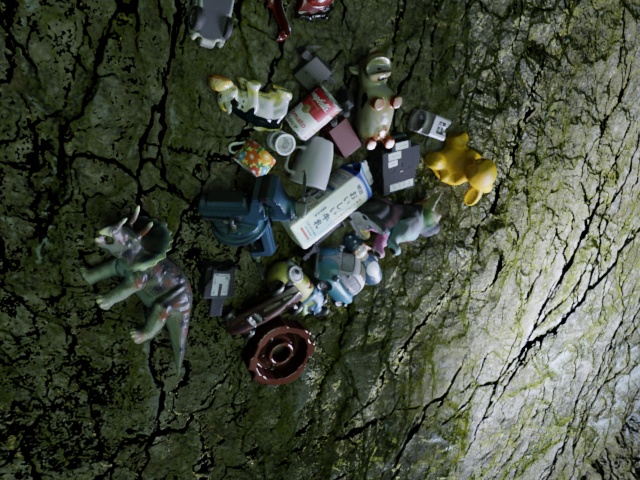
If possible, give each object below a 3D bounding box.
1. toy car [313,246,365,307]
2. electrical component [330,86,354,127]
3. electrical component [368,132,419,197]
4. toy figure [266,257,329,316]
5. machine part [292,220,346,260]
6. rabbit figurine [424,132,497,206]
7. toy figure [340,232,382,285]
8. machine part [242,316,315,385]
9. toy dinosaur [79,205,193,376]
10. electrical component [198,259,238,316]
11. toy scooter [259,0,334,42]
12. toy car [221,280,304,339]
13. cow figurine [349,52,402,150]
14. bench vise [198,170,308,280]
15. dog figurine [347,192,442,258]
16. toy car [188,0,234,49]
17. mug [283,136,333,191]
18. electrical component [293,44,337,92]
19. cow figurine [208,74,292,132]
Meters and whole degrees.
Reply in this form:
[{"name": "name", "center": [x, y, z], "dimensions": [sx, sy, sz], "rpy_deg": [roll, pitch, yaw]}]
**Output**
[{"name": "toy car", "center": [0.055, 0.084, 1.268], "dimensions": [0.103, 0.109, 0.161], "rpy_deg": [-15, 132, 26]}, {"name": "electrical component", "center": [0.041, -0.285, 1.142], "dimensions": [0.063, 0.094, 0.021], "rpy_deg": [-30, 135, 33]}, {"name": "electrical component", "center": [0.174, -0.181, 1.256], "dimensions": [0.115, 0.058, 0.134], "rpy_deg": [-18, 118, -29]}, {"name": "toy figure", "center": [-0.051, 0.119, 1.260], "dimensions": [0.089, 0.082, 0.180], "rpy_deg": [-42, 127, -3]}, {"name": "machine part", "center": [-0.003, -0.004, 1.241], "dimensions": [0.139, 0.084, 0.039], "rpy_deg": [-41, 104, -17]}, {"name": "rabbit figurine", "center": [0.357, -0.162, 1.300], "dimensions": [0.122, 0.173, 0.162], "rpy_deg": [-36, 119, -15]}, {"name": "toy figure", "center": [0.105, 0.044, 1.327], "dimensions": [0.154, 0.058, 0.064], "rpy_deg": [58, 41, -31]}, {"name": "machine part", "center": [-0.102, 0.271, 1.313], "dimensions": [0.179, 0.056, 0.179], "rpy_deg": [-12, 117, -24]}, {"name": "toy dinosaur", "center": [-0.332, 0.097, 1.085], "dimensions": [0.192, 0.131, 0.404], "rpy_deg": [-36, 130, -9]}, {"name": "electrical component", "center": [-0.226, 0.104, 1.178], "dimensions": [0.075, 0.048, 0.119], "rpy_deg": [-2, 113, -27]}, {"name": "toy scooter", "center": [-0.043, -0.451, 1.019], "dimensions": [0.184, 0.075, 0.135], "rpy_deg": [-13, 116, -19]}, {"name": "toy car", "center": [-0.130, 0.162, 1.211], "dimensions": [0.202, 0.053, 0.089], "rpy_deg": [-27, 119, 19]}, {"name": "cow figurine", "center": [0.115, -0.305, 1.152], "dimensions": [0.085, 0.127, 0.194], "rpy_deg": [-15, 131, -21]}, {"name": "bench vise", "center": [-0.128, -0.034, 1.113], "dimensions": [0.224, 0.129, 0.240], "rpy_deg": [-8, 142, 0]}, {"name": "dog figurine", "center": [0.196, -0.064, 1.295], "dimensions": [0.219, 0.108, 0.191], "rpy_deg": [-40, 94, -27]}, {"name": "toy car", "center": [-0.184, -0.445, 0.958], "dimensions": [0.073, 0.056, 0.201], "rpy_deg": [5, 110, -36]}, {"name": "mug", "center": [-0.023, -0.171, 1.154], "dimensions": [0.109, 0.081, 0.107], "rpy_deg": [19, 90, -27]}, {"name": "electrical component", "center": [-0.010, -0.350, 1.101], "dimensions": [0.102, 0.045, 0.078], "rpy_deg": [31, 123, -32]}, {"name": "cow figurine", "center": [-0.143, -0.267, 1.052], "dimensions": [0.167, 0.068, 0.098], "rpy_deg": [5, 115, -28]}]
